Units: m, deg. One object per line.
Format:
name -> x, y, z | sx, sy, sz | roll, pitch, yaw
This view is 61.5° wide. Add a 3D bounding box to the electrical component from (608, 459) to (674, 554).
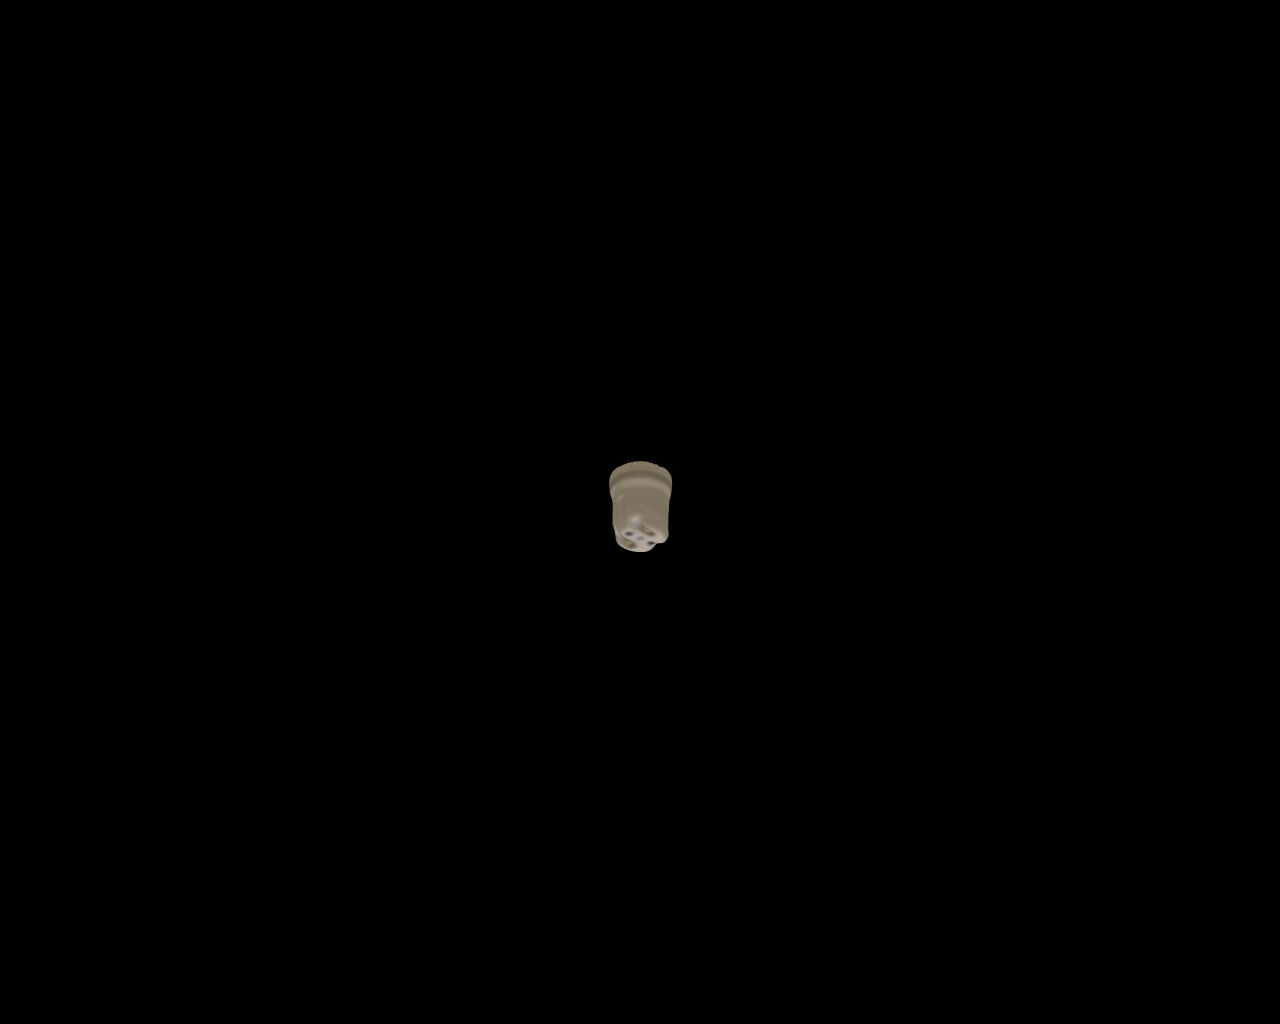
electrical component -> 0.001, -0.003, 0.650 | 0.040, 0.046, 0.040 | 0, -31, 0
